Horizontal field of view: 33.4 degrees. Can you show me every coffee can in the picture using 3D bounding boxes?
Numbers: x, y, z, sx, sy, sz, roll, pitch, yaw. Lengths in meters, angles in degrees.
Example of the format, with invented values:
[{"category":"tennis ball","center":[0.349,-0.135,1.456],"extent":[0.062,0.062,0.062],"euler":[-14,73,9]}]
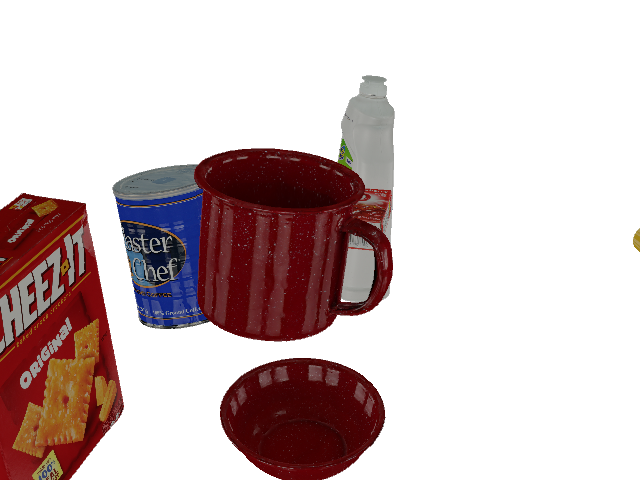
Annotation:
[{"category":"coffee can","center":[-0.145,0.005,1.071],"extent":[0.103,0.140,0.103],"euler":[-7,18,2]}]

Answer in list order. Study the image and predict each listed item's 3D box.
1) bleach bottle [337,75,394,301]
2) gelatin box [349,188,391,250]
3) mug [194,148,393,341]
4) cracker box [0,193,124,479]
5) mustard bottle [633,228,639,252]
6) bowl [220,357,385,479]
[{"category":"bleach bottle","center":[0.051,-0.062,1.234],"extent":[0.068,0.251,0.103],"euler":[-2,23,-20]},{"category":"gelatin box","center":[0.013,-0.022,0.906],"extent":[0.089,0.030,0.073],"euler":[6,24,8]},{"category":"mug","center":[-0.015,0.006,0.586],"extent":[0.117,0.081,0.093],"euler":[16,25,20]},{"category":"cracker box","center":[-0.234,0.095,0.846],"extent":[0.072,0.214,0.164],"euler":[8,32,19]},{"category":"mustard bottle","center":[0.264,0.036,0.646],"extent":[0.096,0.058,0.192],"euler":[-20,33,-22]},{"category":"bowl","center":[-0.017,0.186,1.054],"extent":[0.162,0.055,0.162],"euler":[0,32,0]}]
